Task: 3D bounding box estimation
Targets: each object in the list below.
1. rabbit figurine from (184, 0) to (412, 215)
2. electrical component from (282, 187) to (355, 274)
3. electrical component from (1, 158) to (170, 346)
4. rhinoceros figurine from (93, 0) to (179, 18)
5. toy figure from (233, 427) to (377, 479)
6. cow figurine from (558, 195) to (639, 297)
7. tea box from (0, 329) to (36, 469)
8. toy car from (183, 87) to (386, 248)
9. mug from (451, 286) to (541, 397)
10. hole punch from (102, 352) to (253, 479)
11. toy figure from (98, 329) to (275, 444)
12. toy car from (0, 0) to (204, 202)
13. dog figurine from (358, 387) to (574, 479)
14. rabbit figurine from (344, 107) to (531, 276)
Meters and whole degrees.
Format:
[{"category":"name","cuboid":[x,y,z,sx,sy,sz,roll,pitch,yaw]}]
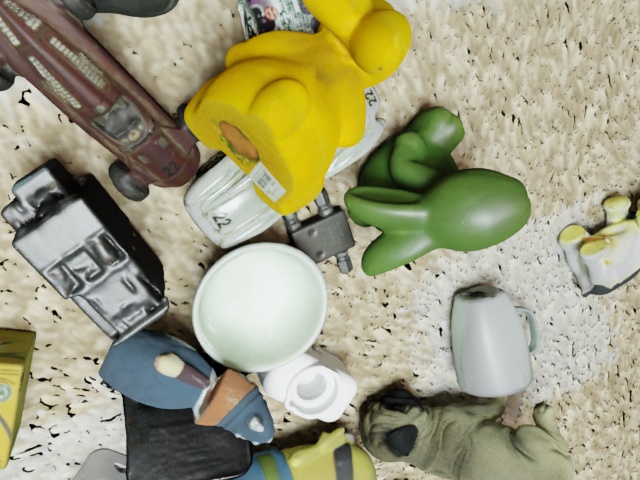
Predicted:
[{"category":"rabbit figurine","cuboid":[-0.001,-0.125,0.389,0.122,0.162,0.173,45,67,3]},{"category":"electrical component","cuboid":[-0.001,-0.002,0.528,0.063,0.021,0.093,-26,113,-11]},{"category":"electrical component","cuboid":[-0.179,0.002,0.417,0.058,0.115,0.134,-37,115,-9]},{"category":"rhinoceros figurine","cuboid":[-0.200,-0.190,0.384,0.190,0.073,0.111,-14,120,-17]},{"category":"toy figure","cuboid":[-0.029,0.255,0.551,0.180,0.082,0.089,-6,68,-26]},{"category":"cow figurine","cuboid":[0.370,-0.002,0.632,0.167,0.068,0.098,-32,118,-5]},{"category":"tea box","cuboid":[-0.327,0.119,0.423,0.169,0.068,0.098,12,101,-23]},{"category":"toy car","cuboid":[-0.028,-0.073,0.479,0.202,0.056,0.073,-38,113,-5]},{"category":"mug","cuboid":[0.197,0.104,0.597,0.110,0.081,0.107,-17,101,-13]},{"category":"hole punch","cuboid":[-0.127,0.165,0.507,0.142,0.092,0.115,-2,76,-16]},{"category":"toy figure","cuboid":[-0.103,0.122,0.447,0.154,0.064,0.058,28,83,-13]},{"category":"toy car","cuboid":[-0.158,-0.102,0.391,0.089,0.053,0.202,-36,143,3]},{"category":"dog figurine","cuboid":[0.152,0.229,0.571,0.190,0.172,0.121,5,92,-28]},{"category":"rabbit figurine","cuboid":[0.097,-0.040,0.470,0.159,0.170,0.121,-23,111,-13]}]
